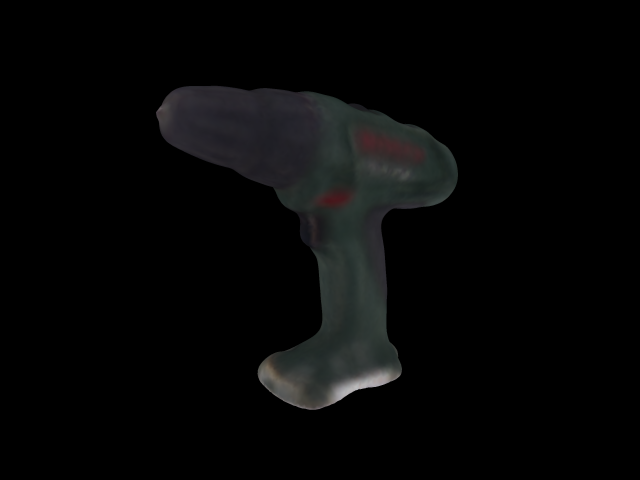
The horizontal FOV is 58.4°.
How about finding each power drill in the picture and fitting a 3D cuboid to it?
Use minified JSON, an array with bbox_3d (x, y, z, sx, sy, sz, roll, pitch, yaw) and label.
[{"bbox_3d":[0.004,0.001,0.400,0.230,0.208,0.075,-11,17,-37],"label":"power drill"}]
